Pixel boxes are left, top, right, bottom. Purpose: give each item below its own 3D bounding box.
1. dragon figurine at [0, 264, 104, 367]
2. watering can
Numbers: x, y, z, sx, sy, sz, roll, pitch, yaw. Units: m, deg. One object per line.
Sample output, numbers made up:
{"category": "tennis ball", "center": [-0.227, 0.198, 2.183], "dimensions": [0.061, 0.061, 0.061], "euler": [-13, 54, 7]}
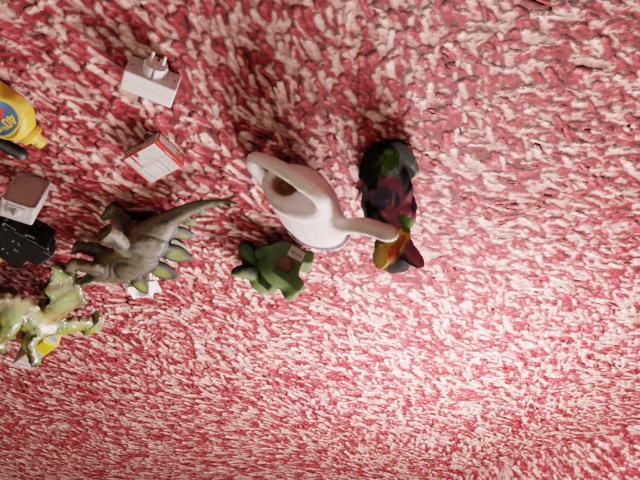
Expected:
{"category": "dragon figurine", "center": [-0.671, 0.144, 1.195], "dimensions": [0.244, 0.124, 0.402], "euler": [-43, 136, -6]}
{"category": "watering can", "center": [0.003, -0.047, 0.926], "dimensions": [0.351, 0.105, 0.220], "euler": [33, 167, 28]}
